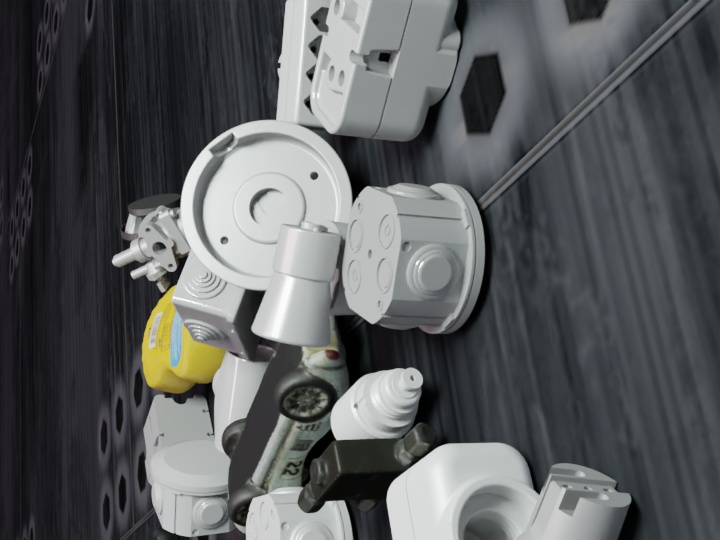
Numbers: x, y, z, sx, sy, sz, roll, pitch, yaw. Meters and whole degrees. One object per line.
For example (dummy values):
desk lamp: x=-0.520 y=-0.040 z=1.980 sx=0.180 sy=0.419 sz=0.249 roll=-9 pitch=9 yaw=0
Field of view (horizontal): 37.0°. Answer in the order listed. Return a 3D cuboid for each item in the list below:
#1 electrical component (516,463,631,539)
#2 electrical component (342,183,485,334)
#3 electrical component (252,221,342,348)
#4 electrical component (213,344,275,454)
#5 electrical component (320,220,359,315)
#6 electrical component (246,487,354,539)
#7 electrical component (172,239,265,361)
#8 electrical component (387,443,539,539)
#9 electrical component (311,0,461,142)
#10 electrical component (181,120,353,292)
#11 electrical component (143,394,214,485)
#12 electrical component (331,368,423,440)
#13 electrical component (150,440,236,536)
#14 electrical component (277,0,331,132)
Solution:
electrical component: x=0.086 y=0.107 z=0.438 sx=0.040 sy=0.040 sz=0.046 roll=43 pitch=120 yaw=60
electrical component: x=0.028 y=-0.007 z=0.567 sx=0.080 sy=0.051 sz=0.080 roll=-177 pitch=90 yaw=-66
electrical component: x=-0.032 y=0.006 z=0.594 sx=0.044 sy=0.044 sz=0.065 roll=22 pitch=101 yaw=65
electrical component: x=-0.091 y=0.094 z=0.830 sx=0.079 sy=0.043 sz=0.077 roll=-145 pitch=61 yaw=-63
electrical component: x=0.000 y=0.000 z=0.632 sx=0.055 sy=0.047 sz=0.055 roll=-177 pitch=90 yaw=-66
electrical component: x=-0.039 y=0.179 z=0.694 sx=0.080 sy=0.051 sz=0.080 roll=-177 pitch=90 yaw=-66
electrical component: x=-0.091 y=0.006 z=0.763 sx=0.099 sy=0.048 sz=0.099 roll=84 pitch=-157 yaw=-67
electrical component: x=0.053 y=0.130 z=0.491 sx=0.059 sy=0.054 sz=0.095 roll=129 pitch=137 yaw=-53
electrical component: x=0.015 y=-0.122 z=0.598 sx=0.053 sy=0.059 sz=0.095 roll=-125 pitch=44 yaw=-54
electrical component: x=-0.055 y=-0.036 z=0.693 sx=0.060 sy=0.108 sz=0.108 roll=57 pitch=-149 yaw=-79
electrical component: x=-0.163 y=0.166 z=0.975 sx=0.089 sy=0.050 sz=0.055 roll=-109 pitch=33 yaw=-40
electrical component: x=0.013 y=0.076 z=0.603 sx=0.078 sy=0.040 sz=0.040 roll=129 pitch=138 yaw=-52
electrical component: x=-0.127 y=0.172 z=0.859 sx=0.080 sy=0.080 sz=0.051 roll=-142 pitch=53 yaw=-61
electrical component: x=-0.031 y=-0.135 z=0.720 sx=0.076 sy=0.047 sz=0.083 roll=-165 pitch=79 yaw=-66
